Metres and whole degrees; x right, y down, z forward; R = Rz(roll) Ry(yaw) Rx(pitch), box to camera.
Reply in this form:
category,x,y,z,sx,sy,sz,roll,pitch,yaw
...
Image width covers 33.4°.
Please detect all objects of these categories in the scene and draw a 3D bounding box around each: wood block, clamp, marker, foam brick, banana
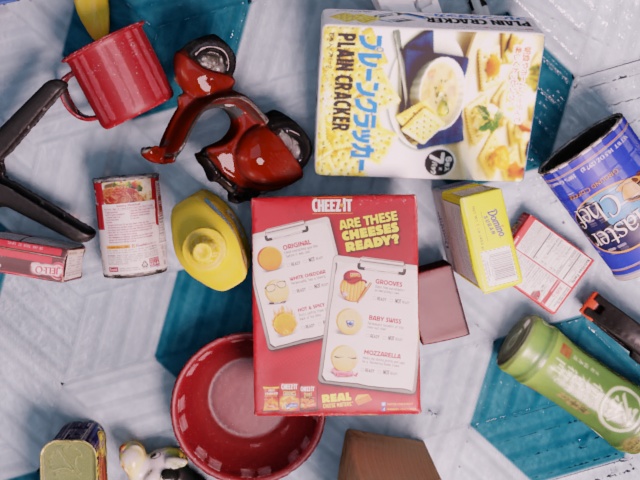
category,x,y,z,sx,sy,sz,roll,pitch,yaw
wood block,0.068,0.265,1.061,0.091,0.206,0.090,9,95,-3
clamp,-0.331,-0.079,1.080,0.210,0.036,0.164,1,101,11
marker,0.159,-0.259,1.108,0.020,0.020,0.121,-20,96,0
foam brick,0.120,0.065,1.121,0.051,0.053,0.078,-16,95,0
banana,-0.217,-0.305,1.082,0.069,0.037,0.198,21,94,-2
clamp,0.349,0.120,1.123,0.171,0.120,0.039,42,86,16

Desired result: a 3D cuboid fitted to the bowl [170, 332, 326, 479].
category,x,y,z,sx,sy,sz,roll,pitch,yaw
bowl,-0.075,0.172,1.123,0.162,0.055,0.162,0,95,-2

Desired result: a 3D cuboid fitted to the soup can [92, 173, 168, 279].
category,x,y,z,sx,sy,sz,roll,pitch,yaw
soup can,-0.194,-0.016,1.095,0.068,0.068,0.102,-5,97,-2

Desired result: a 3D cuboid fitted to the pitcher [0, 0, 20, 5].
category,x,y,z,sx,sy,sz,roll,pitch,yaw
pitcher,-0.418,-0.201,1.046,0.144,0.149,0.243,26,99,-40

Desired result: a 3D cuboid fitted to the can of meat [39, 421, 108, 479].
category,x,y,z,sx,sy,sz,roll,pitch,yaw
can of meat,-0.253,0.246,1.110,0.057,0.084,0.102,-1,96,-2

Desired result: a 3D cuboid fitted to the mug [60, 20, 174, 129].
category,x,y,z,sx,sy,sz,roll,pitch,yaw
mug,-0.210,-0.159,1.075,0.117,0.093,0.081,-23,101,16

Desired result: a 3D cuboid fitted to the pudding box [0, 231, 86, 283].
category,x,y,z,sx,sy,sz,roll,pitch,yaw
pudding box,-0.289,0.017,1.072,0.090,0.113,0.039,11,92,-3

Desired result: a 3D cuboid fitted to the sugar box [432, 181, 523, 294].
category,x,y,z,sx,sy,sz,roll,pitch,yaw
sugar box,0.152,-0.008,1.053,0.048,0.176,0.093,-13,97,1

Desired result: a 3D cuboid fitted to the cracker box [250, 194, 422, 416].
category,x,y,z,sx,sy,sz,roll,pitch,yaw
cracker box,0.015,0.065,1.058,0.164,0.072,0.214,-1,86,-1

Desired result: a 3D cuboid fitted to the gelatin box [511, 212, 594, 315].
category,x,y,z,sx,sy,sz,roll,pitch,yaw
gelatin box,0.233,0.025,1.131,0.089,0.030,0.073,34,93,-9

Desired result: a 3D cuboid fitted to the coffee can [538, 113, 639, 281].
category,x,y,z,sx,sy,sz,roll,pitch,yaw
coffee can,0.306,-0.044,1.091,0.103,0.103,0.140,-37,95,2

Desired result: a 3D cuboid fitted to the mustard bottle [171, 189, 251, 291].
category,x,y,z,sx,sy,sz,roll,pitch,yaw
mustard bottle,-0.107,0.002,1.037,0.058,0.191,0.096,-29,96,1
